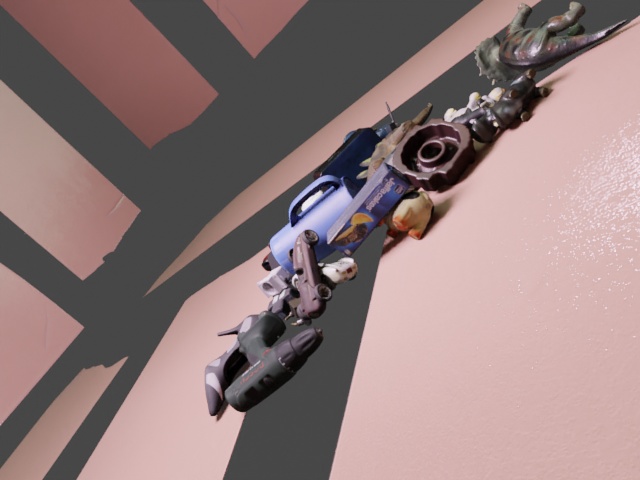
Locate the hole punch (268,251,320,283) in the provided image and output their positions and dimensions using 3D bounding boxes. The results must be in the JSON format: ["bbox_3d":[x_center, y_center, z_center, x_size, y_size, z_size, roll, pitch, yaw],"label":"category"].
[{"bbox_3d":[-0.058,0.066,1.370,0.142,0.092,0.116,-33,51,15],"label":"hole punch"}]

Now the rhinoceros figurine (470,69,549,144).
[{"bbox_3d":[0.403,-0.288,1.165,0.190,0.073,0.112,-46,18,-10],"label":"rhinoceros figurine"}]

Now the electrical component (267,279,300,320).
[{"bbox_3d":[-0.081,0.149,1.257,0.075,0.047,0.119,-39,18,14],"label":"electrical component"}]

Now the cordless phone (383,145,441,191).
[{"bbox_3d":[0.247,-0.173,1.257,0.146,0.088,0.184,-47,34,-15],"label":"cordless phone"}]

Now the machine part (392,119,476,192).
[{"bbox_3d":[0.251,-0.187,1.187,0.179,0.056,0.179,-17,51,22],"label":"machine part"}]

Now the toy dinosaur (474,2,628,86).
[{"bbox_3d":[0.506,-0.453,1.273,0.192,0.131,0.405,-54,20,8],"label":"toy dinosaur"}]

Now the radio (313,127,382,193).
[{"bbox_3d":[0.097,-0.218,1.589,0.229,0.131,0.073,-47,19,-10],"label":"radio"}]

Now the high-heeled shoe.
[{"bbox_3d":[-0.169,0.270,1.185,0.145,0.086,0.249,-9,43,6],"label":"high-heeled shoe"}]

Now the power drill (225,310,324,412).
[{"bbox_3d":[-0.093,0.222,1.073,0.232,0.086,0.207,-45,26,4],"label":"power drill"}]

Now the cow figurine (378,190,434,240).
[{"bbox_3d":[0.175,-0.070,1.145,0.127,0.085,0.195,-53,16,-9],"label":"cow figurine"}]

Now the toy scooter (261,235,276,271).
[{"bbox_3d":[-0.101,0.007,1.604,0.184,0.075,0.135,-41,16,25],"label":"toy scooter"}]

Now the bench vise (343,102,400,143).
[{"bbox_3d":[0.144,-0.315,1.746,0.223,0.128,0.241,-49,23,-22],"label":"bench vise"}]

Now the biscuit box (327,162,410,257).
[{"bbox_3d":[0.097,-0.062,1.106,0.202,0.059,0.063,-51,17,20],"label":"biscuit box"}]

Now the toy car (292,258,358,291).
[{"bbox_3d":[0.007,0.077,1.177,0.073,0.056,0.202,-24,6,-32],"label":"toy car"}]

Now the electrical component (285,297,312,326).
[{"bbox_3d":[-0.037,0.151,1.167,0.078,0.045,0.102,-19,12,-19],"label":"electrical component"}]

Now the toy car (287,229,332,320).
[{"bbox_3d":[-0.028,0.068,1.113,0.089,0.053,0.202,-52,42,45],"label":"toy car"}]

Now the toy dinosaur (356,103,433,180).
[{"bbox_3d":[0.210,-0.249,1.465,0.471,0.105,0.199,-45,13,-23],"label":"toy dinosaur"}]

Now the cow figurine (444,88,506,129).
[{"bbox_3d":[0.365,-0.292,1.270,0.167,0.068,0.098,-28,28,50],"label":"cow figurine"}]
